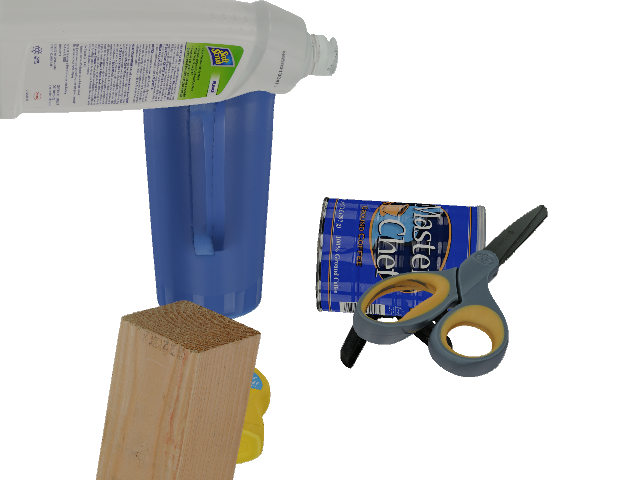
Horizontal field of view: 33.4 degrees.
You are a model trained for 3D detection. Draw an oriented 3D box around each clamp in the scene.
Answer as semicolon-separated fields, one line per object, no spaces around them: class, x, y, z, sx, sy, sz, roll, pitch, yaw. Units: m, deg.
clamp;0.082;0.073;1.189;0.120;0.171;0.039;5;-43;-4

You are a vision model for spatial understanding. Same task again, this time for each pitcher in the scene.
pitcher;-0.112;-0.044;1.060;0.145;0.243;0.148;15;22;39

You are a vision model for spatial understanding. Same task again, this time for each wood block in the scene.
wood block;-0.130;0.168;0.937;0.090;0.206;0.090;20;18;29

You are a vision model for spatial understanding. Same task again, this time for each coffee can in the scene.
coffee can;0.071;0.017;0.939;0.140;0.103;0.102;4;0;6

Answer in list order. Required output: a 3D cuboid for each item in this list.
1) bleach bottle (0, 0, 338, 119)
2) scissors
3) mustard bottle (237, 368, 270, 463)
bleach bottle;-0.113;-0.137;0.794;0.250;0.068;0.103;0;-34;-16
scissors;0.108;0.028;0.647;0.201;0.016;0.096;-21;44;-36
mustard bottle;-0.111;0.198;1.317;0.096;0.058;0.191;1;25;2
